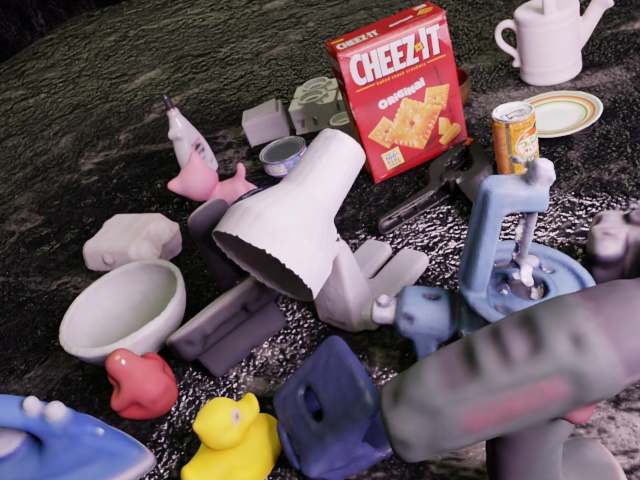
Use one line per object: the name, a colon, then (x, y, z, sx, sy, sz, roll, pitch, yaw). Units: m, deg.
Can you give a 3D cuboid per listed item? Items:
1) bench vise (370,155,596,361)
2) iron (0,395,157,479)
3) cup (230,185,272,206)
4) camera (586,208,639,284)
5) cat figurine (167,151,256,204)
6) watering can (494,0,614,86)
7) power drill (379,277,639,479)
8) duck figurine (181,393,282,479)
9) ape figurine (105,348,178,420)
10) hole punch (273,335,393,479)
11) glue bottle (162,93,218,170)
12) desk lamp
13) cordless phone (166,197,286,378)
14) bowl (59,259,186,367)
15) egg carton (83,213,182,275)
bench vise: (0.144, 0.040, 0.501, 0.207, 0.220, 0.121, -21, 36, 1)
iron: (-0.312, 0.202, 0.590, 0.257, 0.142, 0.118, -11, 37, 14)
cup: (-0.070, -0.006, 0.777, 0.091, 0.095, 0.117, -17, 36, 6)
camera: (0.316, 0.033, 0.526, 0.142, 0.101, 0.137, 6, 44, 33)
cat figurine: (-0.170, -0.089, 0.917, 0.127, 0.118, 0.067, -10, 37, 15)
watering can: (0.376, -0.365, 0.933, 0.173, 0.194, 0.100, -21, 36, 1)
power drill: (0.164, 0.121, 0.396, 0.229, 0.209, 0.075, -17, 36, 5)
duck figurine: (-0.091, 0.189, 0.542, 0.105, 0.086, 0.077, -35, 38, -18)
ape figurine: (-0.206, 0.155, 0.641, 0.075, 0.092, 0.078, 17, 51, 41)
hole punch: (0.007, 0.160, 0.526, 0.101, 0.091, 0.108, -27, 36, -8)
glue bottle: (-0.241, -0.182, 1.027, 0.037, 0.173, 0.078, -5, 39, 21)
desk lamp: (0.006, 0.002, 0.626, 0.117, 0.214, 0.203, 16, 50, 40)
cordless phone: (-0.129, 0.051, 0.656, 0.148, 0.185, 0.093, -41, 40, -25)
bowl: (-0.240, 0.105, 0.737, 0.167, 0.075, 0.167, -14, 36, 11)
egg carton: (-0.292, 0.011, 0.891, 0.150, 0.069, 0.107, 0, 41, 27)
